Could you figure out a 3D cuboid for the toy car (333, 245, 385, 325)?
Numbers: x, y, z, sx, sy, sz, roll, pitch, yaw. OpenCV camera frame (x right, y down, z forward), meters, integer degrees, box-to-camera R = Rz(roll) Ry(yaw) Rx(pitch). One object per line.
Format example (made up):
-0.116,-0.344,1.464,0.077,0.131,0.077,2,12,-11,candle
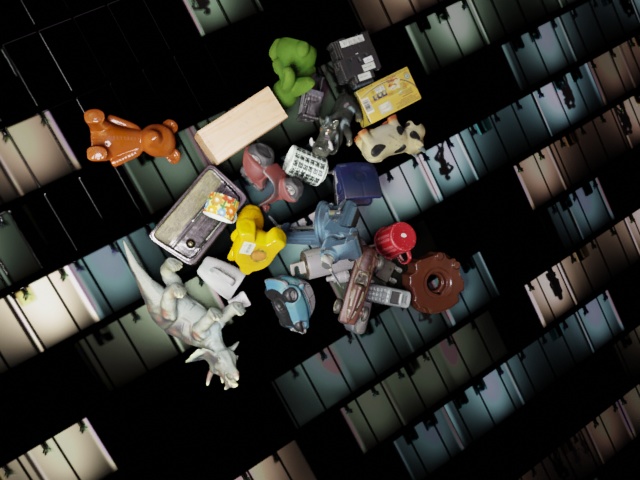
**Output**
0.097,0.111,1.342,0.089,0.053,0.202,19,81,-10,toy car

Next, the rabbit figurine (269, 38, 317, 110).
-0.066,-0.404,1.343,0.121,0.159,0.170,14,101,-27,rabbit figurine

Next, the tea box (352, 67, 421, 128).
0.174,-0.382,1.445,0.170,0.068,0.098,-28,98,-16,tea box

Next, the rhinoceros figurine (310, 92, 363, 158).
0.043,-0.287,1.371,0.073,0.112,0.190,20,71,23,rhinoceros figurine

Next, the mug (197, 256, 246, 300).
-0.244,0.088,1.303,0.107,0.109,0.081,31,86,-2,mug

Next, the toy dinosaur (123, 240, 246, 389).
-0.324,0.178,1.265,0.405,0.131,0.192,38,114,1,toy dinosaur

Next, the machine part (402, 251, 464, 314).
0.317,0.119,1.496,0.179,0.056,0.179,0,91,-16,machine part

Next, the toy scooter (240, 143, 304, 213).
-0.135,-0.144,1.338,0.184,0.135,0.075,45,38,4,toy scooter

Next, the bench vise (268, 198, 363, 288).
-0.006,-0.011,1.325,0.128,0.241,0.224,63,35,-49,bench vise

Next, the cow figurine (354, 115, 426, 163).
0.202,-0.265,1.446,0.195,0.085,0.127,-26,92,-18,cow figurine

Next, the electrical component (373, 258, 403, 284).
0.178,0.080,1.471,0.094,0.021,0.063,29,81,-14,electrical component

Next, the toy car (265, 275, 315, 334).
-0.062,0.151,1.358,0.103,0.109,0.161,-34,109,-32,toy car

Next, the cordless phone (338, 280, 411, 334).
0.152,0.183,1.434,0.184,0.089,0.146,12,86,-21,cordless phone

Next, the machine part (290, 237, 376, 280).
0.038,0.047,1.399,0.243,0.079,0.079,-12,94,-16,machine part

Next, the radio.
-0.292,-0.056,1.299,0.131,0.073,0.229,40,79,-14,radio

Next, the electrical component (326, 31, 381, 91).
0.093,-0.470,1.426,0.115,0.058,0.134,-21,97,-14,electrical component

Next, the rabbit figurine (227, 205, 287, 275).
-0.161,-0.008,1.310,0.122,0.173,0.162,4,132,-21,rabbit figurine

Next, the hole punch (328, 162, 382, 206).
0.097,-0.149,1.414,0.142,0.092,0.115,-5,88,-13,hole punch

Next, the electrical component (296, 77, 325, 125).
-0.021,-0.363,1.382,0.048,0.075,0.119,10,91,-17,electrical component

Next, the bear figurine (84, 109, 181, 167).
-0.424,-0.229,1.233,0.196,0.132,0.120,-1,91,-11,bear figurine
